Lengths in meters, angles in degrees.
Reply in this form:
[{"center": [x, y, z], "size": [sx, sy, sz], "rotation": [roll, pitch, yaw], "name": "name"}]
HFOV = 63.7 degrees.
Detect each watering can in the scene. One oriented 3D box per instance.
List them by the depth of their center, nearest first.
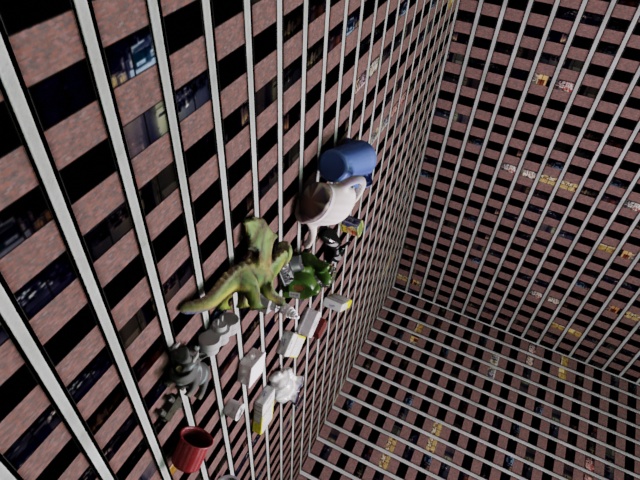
[{"center": [0.005, -0.082, 1.638], "size": [0.342, 0.105, 0.224], "rotation": [-47, 153, 26], "name": "watering can"}]

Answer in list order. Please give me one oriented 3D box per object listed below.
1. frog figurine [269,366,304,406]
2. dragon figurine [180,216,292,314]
[{"center": [-0.153, 0.559, 2.004], "size": [0.157, 0.124, 0.138], "rotation": [33, 85, -36], "name": "frog figurine"}, {"center": [-0.186, 0.060, 1.298], "size": [0.409, 0.122, 0.244], "rotation": [9, 82, -61], "name": "dragon figurine"}]
